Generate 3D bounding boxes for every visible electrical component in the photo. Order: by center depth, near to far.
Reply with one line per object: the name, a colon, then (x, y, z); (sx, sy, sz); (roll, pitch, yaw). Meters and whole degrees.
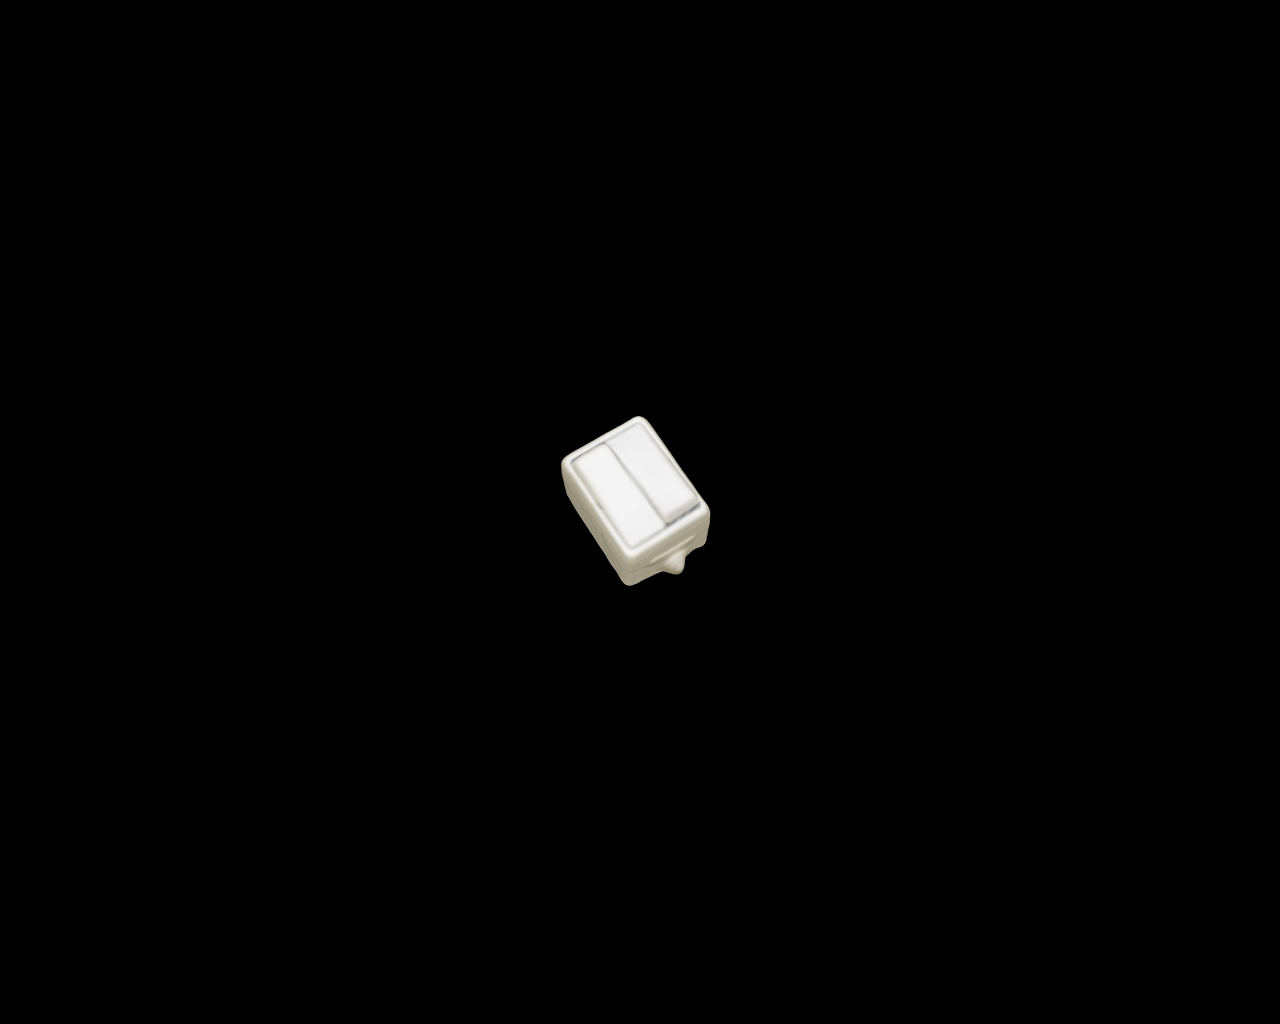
electrical component: (0.001, -0.003, 0.650); (0.062, 0.096, 0.061); (-30, -19, -12)
